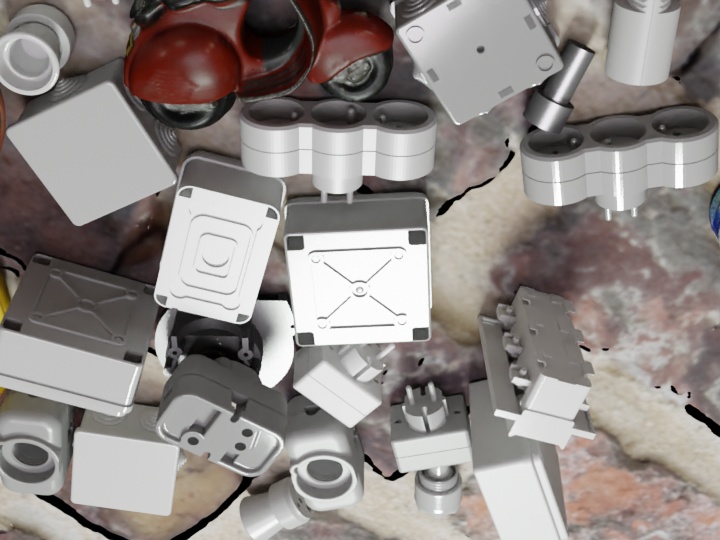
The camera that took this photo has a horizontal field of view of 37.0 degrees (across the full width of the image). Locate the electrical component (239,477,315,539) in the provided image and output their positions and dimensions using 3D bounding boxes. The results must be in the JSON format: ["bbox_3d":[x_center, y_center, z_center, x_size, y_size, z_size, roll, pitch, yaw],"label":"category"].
[{"bbox_3d":[-0.076,0.218,0.982,0.055,0.045,0.045,-28,120,18],"label":"electrical component"}]

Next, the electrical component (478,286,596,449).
[{"bbox_3d":[0.139,0.070,0.832,0.079,0.121,0.063,15,121,-10],"label":"electrical component"}]

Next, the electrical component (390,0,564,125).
[{"bbox_3d":[0.079,-0.156,0.719,0.100,0.048,0.099,-27,120,18],"label":"electrical component"}]

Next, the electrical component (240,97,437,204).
[{"bbox_3d":[-0.016,-0.079,0.771,0.138,0.052,0.073,1,125,-1],"label":"electrical component"}]

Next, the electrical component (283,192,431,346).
[{"bbox_3d":[0.000,0.000,0.824,0.109,0.056,0.108,-3,125,2],"label":"electrical component"}]

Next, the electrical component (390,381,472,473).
[{"bbox_3d":[0.058,0.125,0.915,0.066,0.047,0.076,-10,124,7],"label":"electrical component"}]

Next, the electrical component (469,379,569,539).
[{"bbox_3d":[0.132,0.160,0.902,0.056,0.108,0.108,-14,123,13],"label":"electrical component"}]

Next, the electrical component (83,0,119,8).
[{"bbox_3d":[-0.173,-0.204,0.686,0.138,0.052,0.073,-5,125,4],"label":"electrical component"}]

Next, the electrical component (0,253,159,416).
[{"bbox_3d":[-0.216,0.048,0.828,0.109,0.108,0.056,17,121,-11],"label":"electrical component"}]

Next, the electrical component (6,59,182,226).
[{"bbox_3d":[-0.186,-0.092,0.766,0.100,0.048,0.099,-22,122,15],"label":"electrical component"}]

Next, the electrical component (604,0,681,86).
[{"bbox_3d":[0.189,-0.168,0.713,0.043,0.043,0.081,0,125,0],"label":"electrical component"}]

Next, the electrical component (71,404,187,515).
[{"bbox_3d":[-0.203,0.162,0.942,0.100,0.048,0.099,9,124,-6],"label":"electrical component"}]

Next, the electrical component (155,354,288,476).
[{"bbox_3d":[-0.106,0.110,0.840,0.095,0.059,0.053,28,119,-18],"label":"electrical component"}]

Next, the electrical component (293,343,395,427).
[{"bbox_3d":[-0.005,0.078,0.884,0.066,0.047,0.077,38,116,-22],"label":"electrical component"}]

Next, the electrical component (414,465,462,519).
[{"bbox_3d":[0.070,0.187,0.961,0.043,0.043,0.062,-1,123,1],"label":"electrical component"}]

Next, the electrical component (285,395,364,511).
[{"bbox_3d":[-0.030,0.160,0.933,0.054,0.059,0.095,-11,124,8],"label":"electrical component"}]

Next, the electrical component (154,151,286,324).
[{"bbox_3d":[-0.105,-0.025,0.807,0.078,0.057,0.113,14,124,-9],"label":"electrical component"}]

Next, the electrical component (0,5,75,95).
[{"bbox_3d":[-0.219,-0.149,0.723,0.045,0.055,0.045,0,125,0],"label":"electrical component"}]

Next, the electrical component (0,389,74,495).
[{"bbox_3d":[-0.279,0.145,0.925,0.054,0.059,0.095,6,124,-4],"label":"electrical component"}]

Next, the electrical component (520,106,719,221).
[{"bbox_3d":[0.188,-0.068,0.777,0.138,0.052,0.073,-8,125,6],"label":"electrical component"}]
